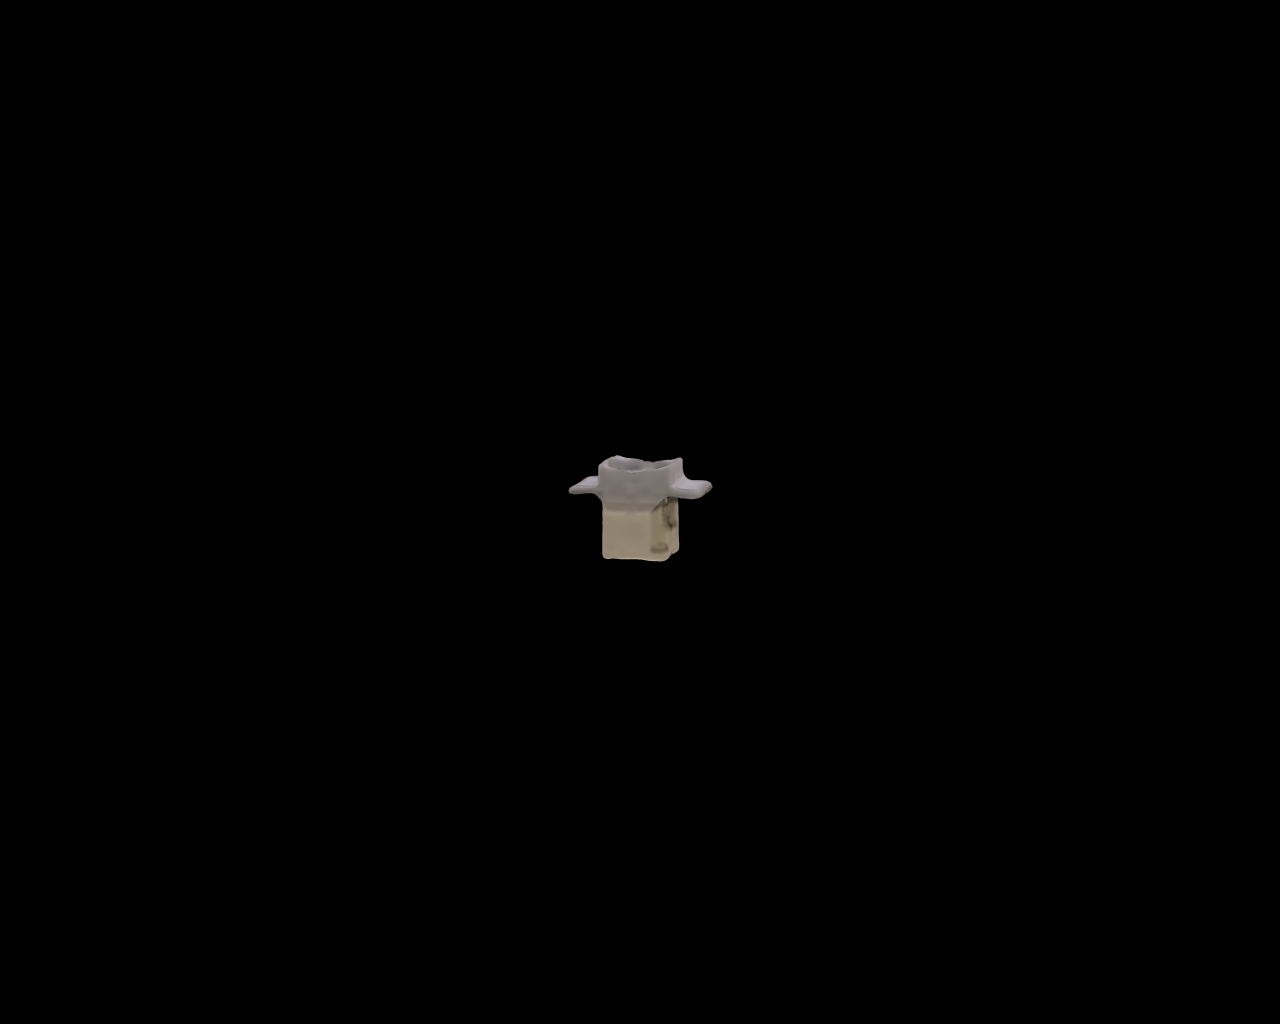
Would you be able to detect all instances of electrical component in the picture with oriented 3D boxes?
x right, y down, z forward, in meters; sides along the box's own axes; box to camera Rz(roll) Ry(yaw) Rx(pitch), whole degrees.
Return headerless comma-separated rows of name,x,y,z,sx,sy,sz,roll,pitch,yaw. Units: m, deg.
electrical component,0.001,-0.003,0.650,0.081,0.063,0.042,3,12,16
